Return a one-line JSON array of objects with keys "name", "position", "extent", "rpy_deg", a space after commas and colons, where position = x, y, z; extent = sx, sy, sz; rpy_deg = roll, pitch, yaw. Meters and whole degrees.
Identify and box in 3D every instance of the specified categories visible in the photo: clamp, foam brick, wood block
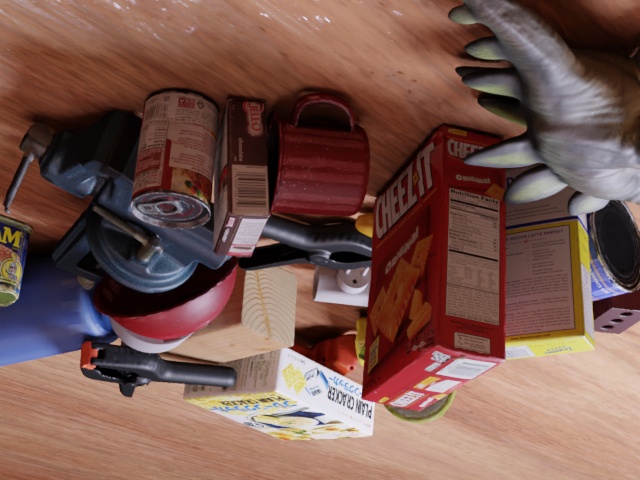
[{"name": "clamp", "position": [-0.007, 0.001, 1.129], "extent": [0.171, 0.039, 0.120], "rpy_deg": [-2, 161, 1]}, {"name": "clamp", "position": [-0.221, 0.156, 1.258], "extent": [0.165, 0.036, 0.209], "rpy_deg": [-13, 158, 30]}, {"name": "foam brick", "position": [0.336, 0.069, 1.218], "extent": [0.053, 0.051, 0.078], "rpy_deg": [8, 155, -11]}, {"name": "wood block", "position": [-0.135, 0.092, 1.278], "extent": [0.207, 0.091, 0.090], "rpy_deg": [-17, 148, 37]}]

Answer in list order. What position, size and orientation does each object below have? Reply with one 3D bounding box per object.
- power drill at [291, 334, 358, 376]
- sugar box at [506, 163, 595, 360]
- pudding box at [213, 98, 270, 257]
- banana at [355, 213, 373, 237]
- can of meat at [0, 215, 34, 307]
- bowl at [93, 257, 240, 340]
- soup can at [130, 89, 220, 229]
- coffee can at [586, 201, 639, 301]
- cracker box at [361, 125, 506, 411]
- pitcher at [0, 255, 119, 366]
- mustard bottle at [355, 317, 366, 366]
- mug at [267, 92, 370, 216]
[{"name": "power drill", "position": [-0.046, 0.134, 1.400], "extent": [0.187, 0.057, 0.185], "rpy_deg": [18, 155, -23]}, {"name": "sugar box", "position": [0.196, 0.017, 0.972], "extent": [0.093, 0.176, 0.048], "rpy_deg": [-9, 150, 26]}, {"name": "pudding box", "position": [-0.070, -0.053, 0.929], "extent": [0.039, 0.113, 0.090], "rpy_deg": [4, 156, -12]}, {"name": "banana", "position": [0.127, 0.008, 1.127], "extent": [0.197, 0.037, 0.070], "rpy_deg": [23, 147, -37]}, {"name": "can of meat", "position": [-0.368, 0.017, 1.150], "extent": [0.101, 0.084, 0.058], "rpy_deg": [22, 149, -35]}, {"name": "bowl", "position": [-0.151, 0.055, 1.115], "extent": [0.162, 0.162, 0.055], "rpy_deg": [-7, 119, 21]}, {"name": "soup can", "position": [-0.123, -0.069, 0.912], "extent": [0.068, 0.102, 0.068], "rpy_deg": [2, 155, 1]}, {"name": "coffee can", "position": [0.234, 0.018, 1.058], "extent": [0.141, 0.103, 0.102], "rpy_deg": [-19, 147, 39]}, {"name": "cracker box", "position": [0.100, 0.029, 0.965], "extent": [0.072, 0.213, 0.164], "rpy_deg": [13, 153, -16]}, {"name": "pitcher", "position": [-0.348, 0.080, 1.254], "extent": [0.243, 0.149, 0.145], "rpy_deg": [-9, 138, 18]}, {"name": "mustard bottle", "position": [0.144, 0.130, 1.363], "extent": [0.192, 0.058, 0.096], "rpy_deg": [-1, 153, 9]}, {"name": "mug", "position": [-0.003, -0.073, 0.924], "extent": [0.081, 0.093, 0.117], "rpy_deg": [4, 120, -13]}]
